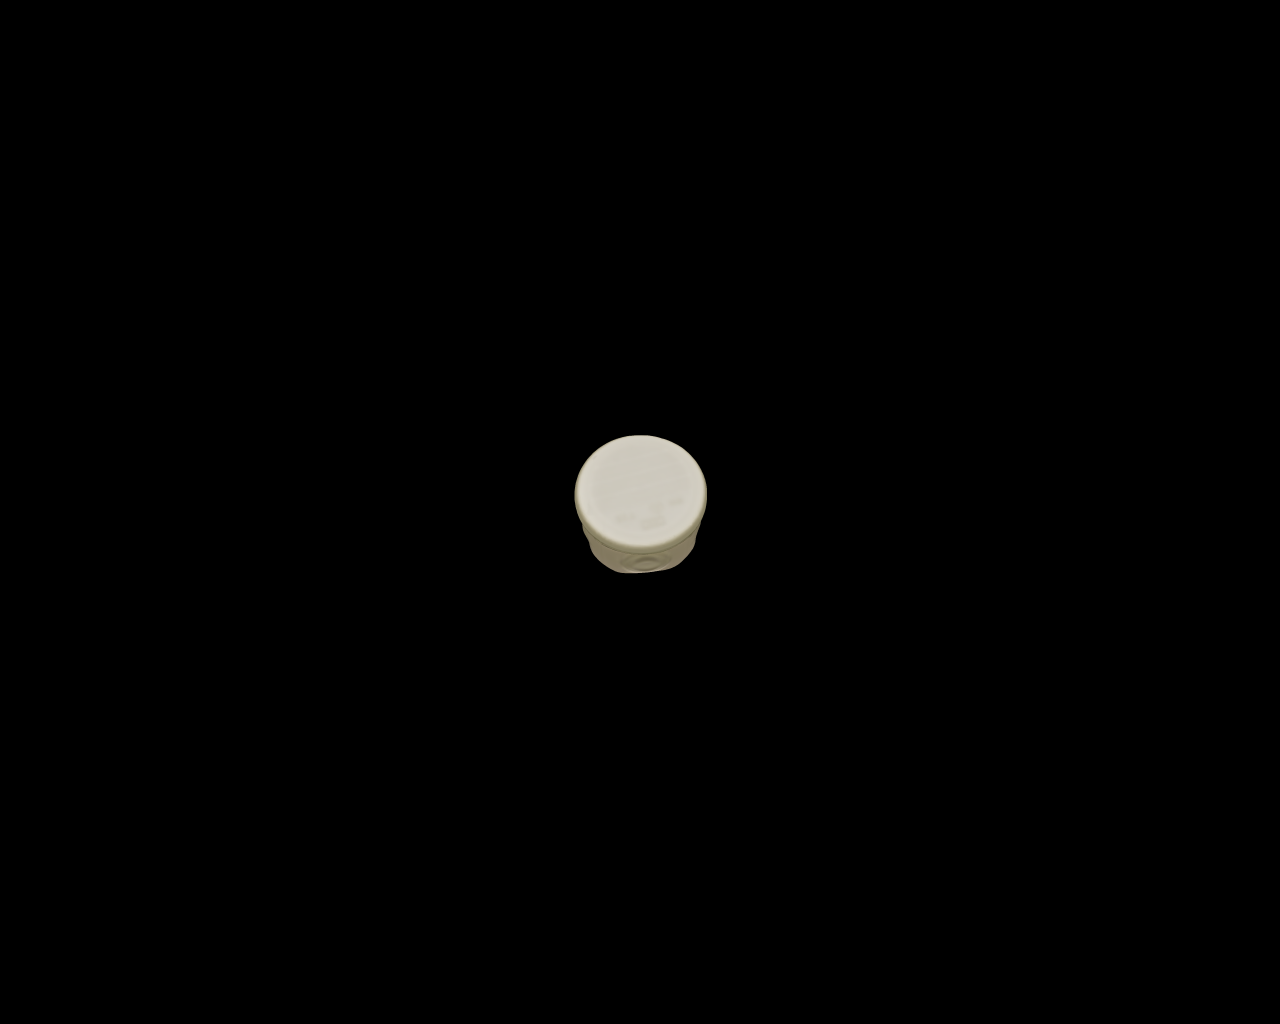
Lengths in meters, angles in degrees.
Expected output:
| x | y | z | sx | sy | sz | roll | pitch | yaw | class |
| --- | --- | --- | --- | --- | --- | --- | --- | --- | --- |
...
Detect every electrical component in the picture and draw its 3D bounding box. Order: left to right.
| x | y | z | sx | sy | sz | roll | pitch | yaw | class |
| --- | --- | --- | --- | --- | --- | --- | --- | --- | --- |
| 0.001 | -0.003 | 0.650 | 0.080 | 0.080 | 0.051 | 0 | -28 | 0 | electrical component |
